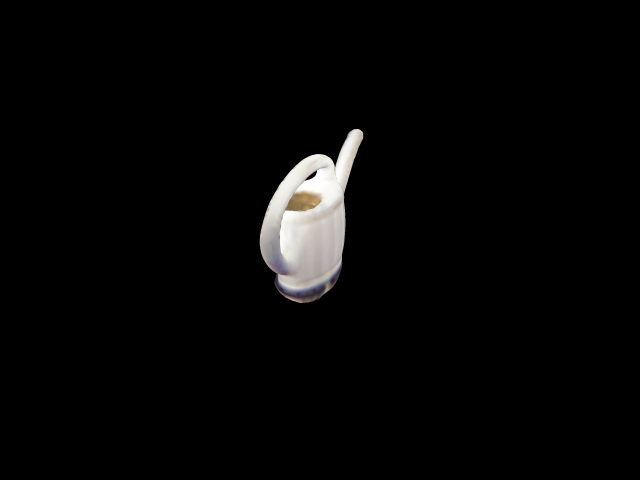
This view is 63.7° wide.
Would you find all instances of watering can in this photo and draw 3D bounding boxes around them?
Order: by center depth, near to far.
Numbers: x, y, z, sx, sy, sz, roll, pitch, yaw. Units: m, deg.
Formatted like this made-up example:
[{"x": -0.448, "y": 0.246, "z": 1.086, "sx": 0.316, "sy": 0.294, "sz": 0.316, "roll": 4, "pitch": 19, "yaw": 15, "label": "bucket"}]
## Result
[{"x": 0.003, "y": -0.043, "z": 0.850, "sx": 0.104, "sy": 0.219, "sz": 0.354, "roll": 13, "pitch": 33, "yaw": 22, "label": "watering can"}]
